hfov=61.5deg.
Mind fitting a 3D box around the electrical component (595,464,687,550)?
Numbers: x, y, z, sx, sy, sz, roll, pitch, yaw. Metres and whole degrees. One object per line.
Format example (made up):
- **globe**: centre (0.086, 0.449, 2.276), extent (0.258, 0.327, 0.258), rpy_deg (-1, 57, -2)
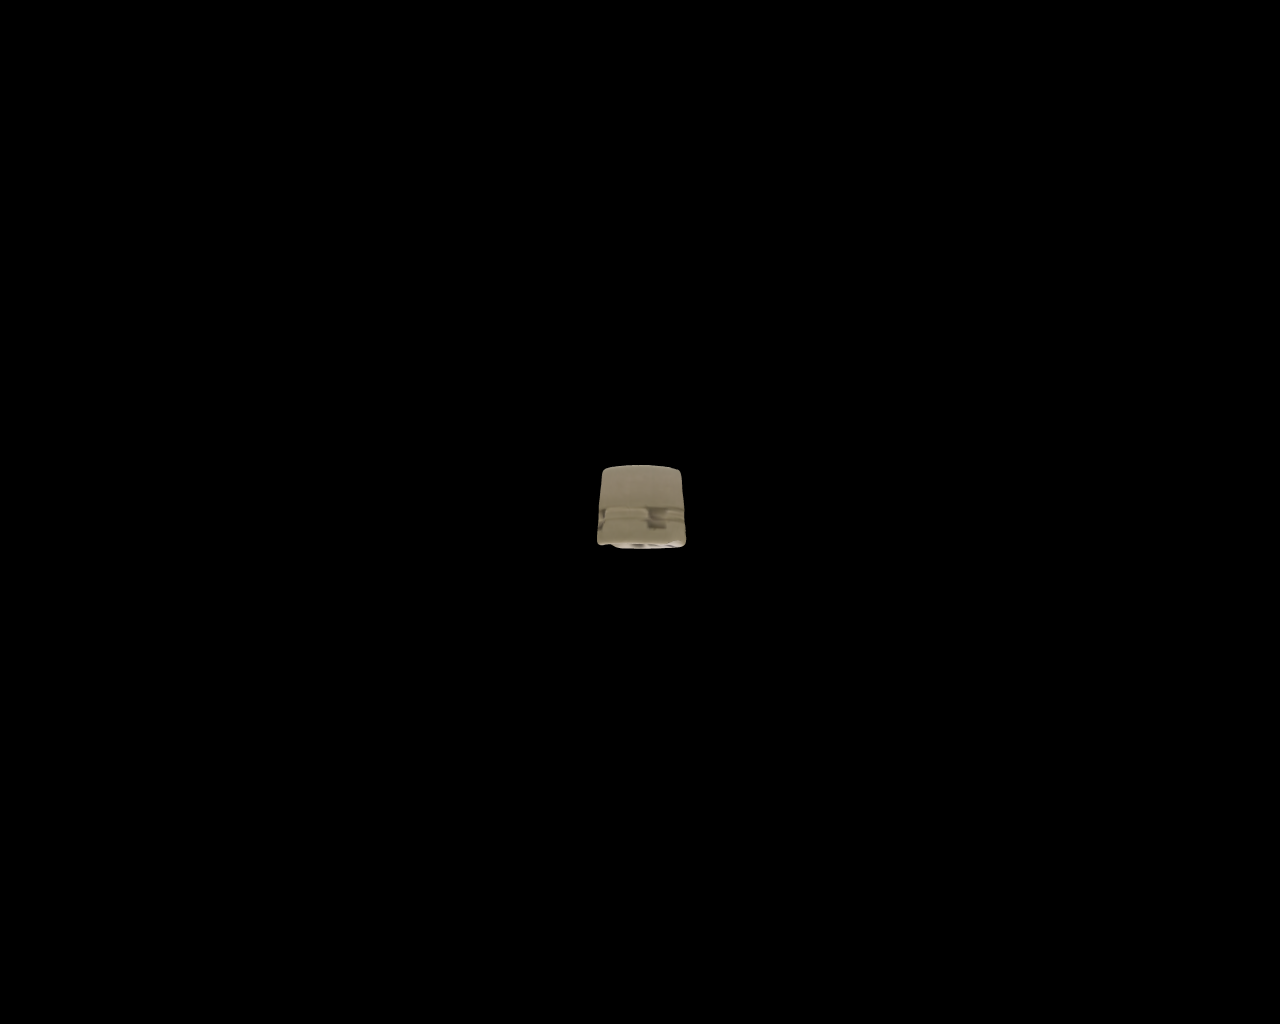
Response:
- **electrical component**: centre (0.001, -0.003, 0.650), extent (0.055, 0.047, 0.055), rpy_deg (0, -6, 0)
